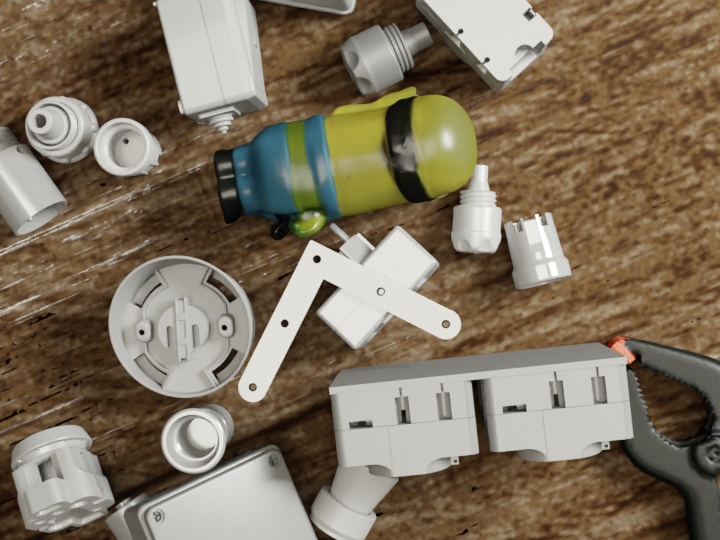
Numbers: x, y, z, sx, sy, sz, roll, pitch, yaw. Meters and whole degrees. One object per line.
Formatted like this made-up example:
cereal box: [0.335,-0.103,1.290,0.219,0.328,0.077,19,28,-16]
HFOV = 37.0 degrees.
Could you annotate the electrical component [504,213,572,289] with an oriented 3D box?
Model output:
electrical component: [0.123,-0.013,0.753,0.040,0.040,0.046,-14,83,3]

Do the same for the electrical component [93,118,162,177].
electrical component: [-0.164,-0.085,0.765,0.040,0.046,0.040,0,91,3]

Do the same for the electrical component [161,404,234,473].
electrical component: [-0.111,0.115,0.755,0.044,0.065,0.044,0,90,3]

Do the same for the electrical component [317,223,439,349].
electrical component: [0.000,0.000,0.756,0.076,0.047,0.083,43,93,7]

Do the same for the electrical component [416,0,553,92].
electrical component: [0.084,-0.173,0.744,0.050,0.056,0.089,-42,88,3]

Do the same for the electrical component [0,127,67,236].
electrical component: [-0.252,-0.070,0.772,0.043,0.043,0.081,-36,88,3]

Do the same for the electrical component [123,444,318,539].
electrical component: [-0.090,0.191,0.737,0.109,0.056,0.108,-22,88,-29]

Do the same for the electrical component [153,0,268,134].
electrical component: [-0.098,-0.144,0.753,0.061,0.062,0.096,-14,90,3]

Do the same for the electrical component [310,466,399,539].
electrical component: [-0.005,0.159,0.760,0.045,0.045,0.055,29,93,3]

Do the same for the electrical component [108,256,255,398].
electrical component: [-0.122,0.040,0.755,0.099,0.064,0.099,0,90,3]

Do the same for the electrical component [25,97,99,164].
electrical component: [-0.216,-0.101,0.760,0.048,0.062,0.048,0,91,3]

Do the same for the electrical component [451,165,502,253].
electrical component: [0.083,-0.043,0.757,0.035,0.035,0.061,3,89,3]

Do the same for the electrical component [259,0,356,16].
electrical component: [-0.049,-0.244,0.751,0.109,0.056,0.108,11,91,3]

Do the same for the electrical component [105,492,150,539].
electrical component: [-0.152,0.193,0.771,0.044,0.044,0.065,-36,84,3]

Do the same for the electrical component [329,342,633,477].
electrical component: [0.079,0.093,0.723,0.186,0.105,0.060,-6,91,3]

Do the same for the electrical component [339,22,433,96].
electrical component: [0.020,-0.152,0.755,0.062,0.043,0.043,-26,89,2]

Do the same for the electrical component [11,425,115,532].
electrical component: [-0.212,0.146,0.760,0.058,0.078,0.057,-26,68,3]
